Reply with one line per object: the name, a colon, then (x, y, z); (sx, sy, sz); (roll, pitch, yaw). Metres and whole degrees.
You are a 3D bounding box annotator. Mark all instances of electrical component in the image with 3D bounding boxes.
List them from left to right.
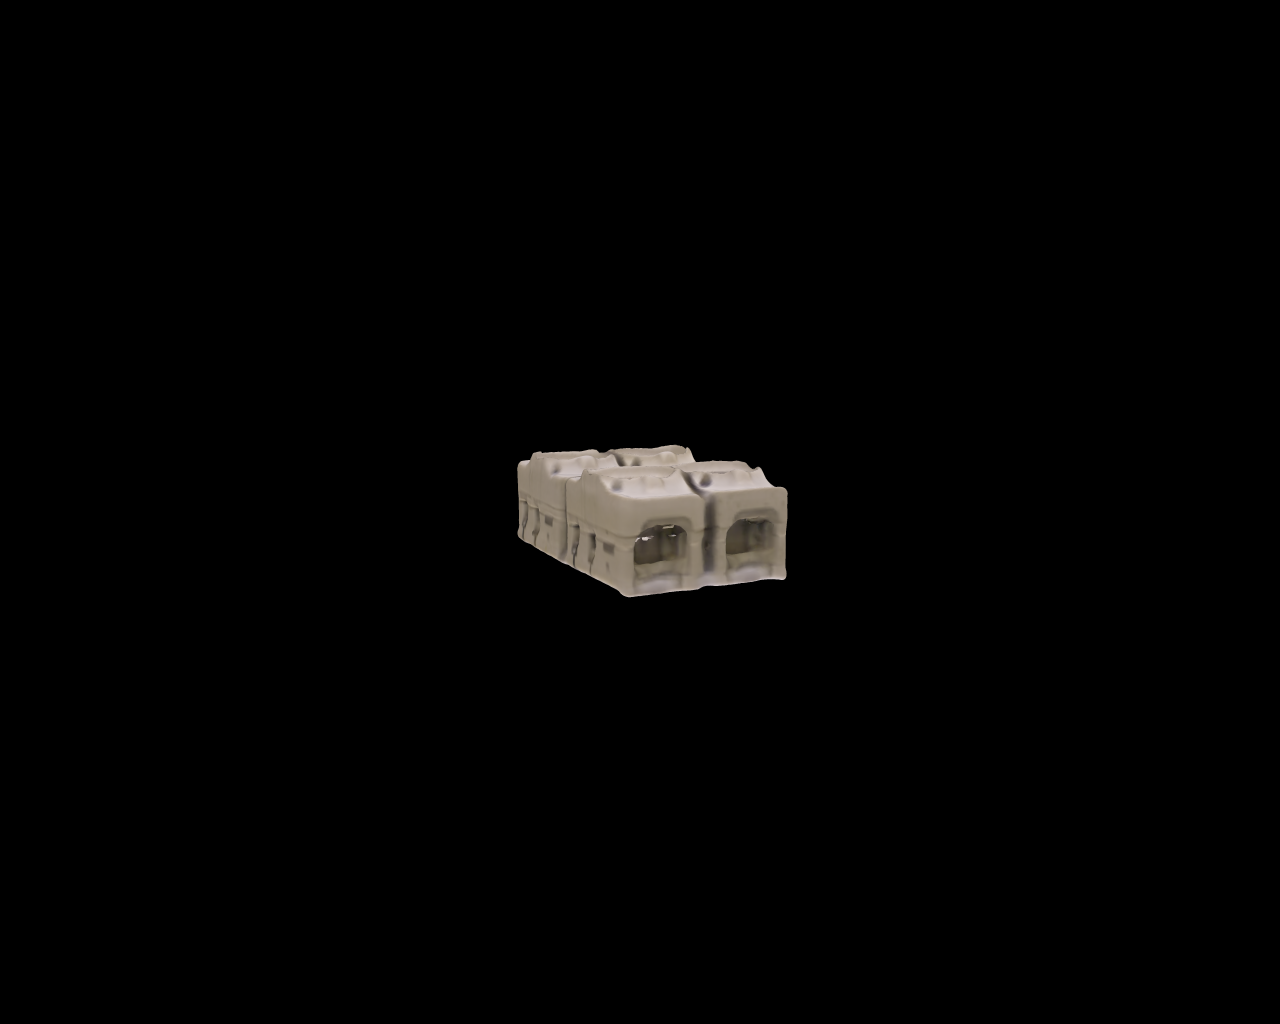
electrical component: (0.001, -0.003, 0.650); (0.105, 0.060, 0.186); (-4, 10, -23)
